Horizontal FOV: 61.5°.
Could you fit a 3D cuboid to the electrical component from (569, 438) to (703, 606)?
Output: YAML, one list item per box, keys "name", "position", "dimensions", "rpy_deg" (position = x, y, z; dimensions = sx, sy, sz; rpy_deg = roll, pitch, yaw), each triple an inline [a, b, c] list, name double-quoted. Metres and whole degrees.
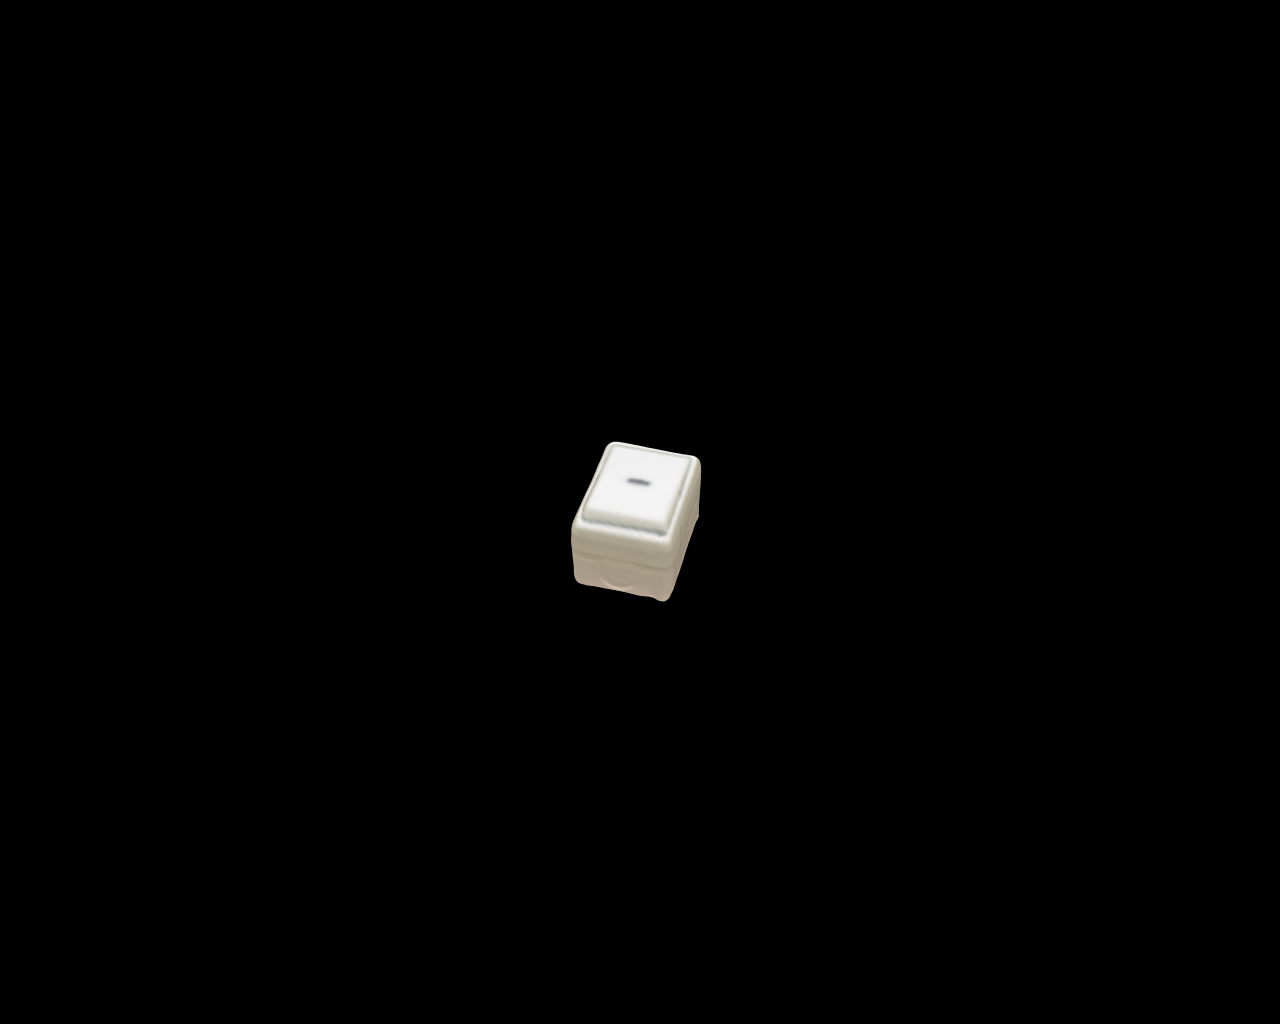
- name: "electrical component"
  position: [0.001, -0.003, 0.650]
  dimensions: [0.062, 0.061, 0.096]
  rpy_deg: [11, 47, 11]
